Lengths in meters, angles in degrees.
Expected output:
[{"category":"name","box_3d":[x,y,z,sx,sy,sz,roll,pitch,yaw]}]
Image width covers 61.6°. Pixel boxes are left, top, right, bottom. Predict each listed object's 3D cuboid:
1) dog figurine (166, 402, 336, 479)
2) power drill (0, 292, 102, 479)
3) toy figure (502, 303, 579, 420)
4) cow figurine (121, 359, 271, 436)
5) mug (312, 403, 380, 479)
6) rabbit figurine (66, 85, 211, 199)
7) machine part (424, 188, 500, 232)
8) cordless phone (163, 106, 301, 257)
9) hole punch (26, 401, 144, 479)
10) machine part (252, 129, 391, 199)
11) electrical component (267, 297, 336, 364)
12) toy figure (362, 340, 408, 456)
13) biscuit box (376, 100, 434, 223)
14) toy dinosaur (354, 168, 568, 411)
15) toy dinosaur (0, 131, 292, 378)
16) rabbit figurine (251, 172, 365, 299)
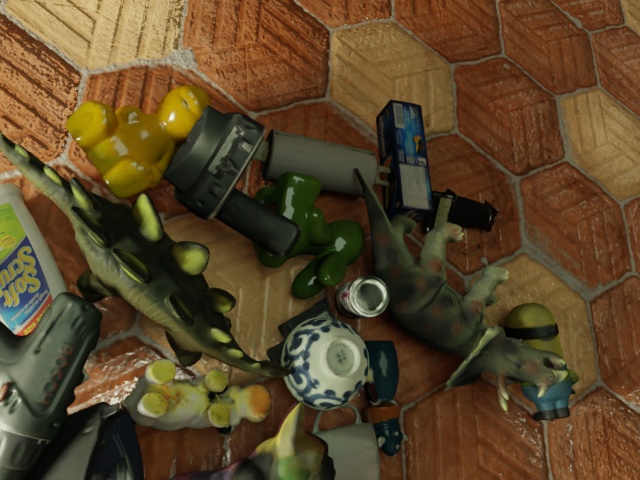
[{"category":"dog figurine","box_3d":[-0.092,0.275,0.612,0.192,0.108,0.219,27,71,4]},{"category":"power drill","box_3d":[-0.353,0.135,0.545,0.207,0.086,0.232,30,68,-5]},{"category":"toy figure","box_3d":[0.347,0.188,0.842,0.082,0.089,0.180,1,68,-29]},{"category":"cow figurine","box_3d":[-0.148,0.203,0.654,0.167,0.098,0.068,20,49,-29]},{"category":"mug","box_3d":[0.016,0.269,0.692,0.107,0.080,0.109,-3,73,-9]},{"category":"rabbit figurine","box_3d":[-0.214,-0.133,0.711,0.173,0.162,0.122,-39,86,-6]},{"category":"machine part","box_3d":[0.237,-0.043,0.904,0.139,0.039,0.084,1,100,-26]},{"category":"cordless phone","box_3d":[-0.090,-0.074,0.691,0.184,0.088,0.146,31,86,10]},{"category":"hole punch","box_3d":[-0.250,0.248,0.576,0.092,0.142,0.116,47,25,-37]},{"category":"machine part","box_3d":[-0.002,-0.115,0.830,0.243,0.079,0.079,9,68,-18]},{"category":"electrical component","box_3d":[-0.021,0.139,0.742,0.119,0.048,0.075,-33,85,-27]},{"category":"toy figure","box_3d":[0.088,0.218,0.751,0.064,0.058,0.154,2,74,-14]},{"category":"biscuit box","box_3d":[0.139,-0.132,0.897,0.059,0.063,0.202,5,68,-19]},{"category":"toy dinosaur","box_3d":[0.162,0.084,0.793,0.405,0.131,0.192,37,61,-2]},{"category":"toy dinosaur","box_3d":[-0.217,0.020,0.630,0.471,0.198,0.105,38,59,-6]},{"category":"rabbit figurine","box_3d":[-0.002,-0.002,0.768,0.170,0.121,0.159,17,59,-30]}]
